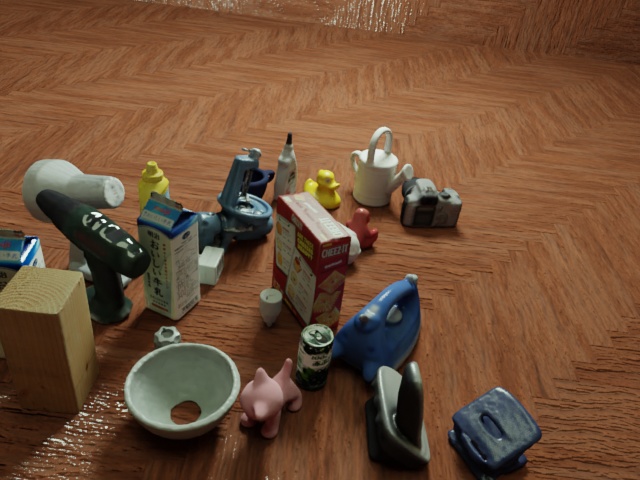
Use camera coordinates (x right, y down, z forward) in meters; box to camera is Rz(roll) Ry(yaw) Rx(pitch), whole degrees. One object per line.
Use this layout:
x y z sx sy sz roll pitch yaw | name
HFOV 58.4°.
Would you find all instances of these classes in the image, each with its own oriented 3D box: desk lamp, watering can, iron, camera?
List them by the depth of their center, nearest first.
0.123 0.130 1.018 0.118 0.141 0.259 26 39 25 | iron
-0.441 -0.039 1.088 0.203 0.213 0.118 17 36 13 | desk lamp
0.265 -0.107 1.419 0.143 0.101 0.136 0 35 -10 | camera
0.151 -0.187 1.429 0.172 0.194 0.101 16 36 11 | watering can

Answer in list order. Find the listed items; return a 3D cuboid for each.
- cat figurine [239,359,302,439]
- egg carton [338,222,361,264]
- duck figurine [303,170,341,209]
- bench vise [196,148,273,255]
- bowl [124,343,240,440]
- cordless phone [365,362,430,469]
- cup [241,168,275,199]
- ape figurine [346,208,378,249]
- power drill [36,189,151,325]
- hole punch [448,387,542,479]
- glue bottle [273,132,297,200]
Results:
-0.076 0.231 0.857 0.067 0.118 0.128 22 37 20 | cat figurine
0.011 0.004 1.239 0.149 0.069 0.107 32 42 31 | egg carton
0.008 -0.135 1.422 0.104 0.086 0.078 28 40 27 | duck figurine
-0.177 -0.073 1.181 0.121 0.220 0.208 25 38 23 | bench vise
-0.204 0.238 0.860 0.167 0.075 0.167 5 35 -3 | bowl
0.125 0.227 0.841 0.094 0.185 0.147 2 35 -8 | cordless phone
-0.159 -0.117 1.358 0.118 0.095 0.091 -22 44 -35 | cup
0.091 -0.030 1.284 0.077 0.092 0.076 32 42 31 | ape figurine
-0.393 0.035 0.995 0.229 0.208 0.076 22 37 19 | power drill
0.260 0.291 0.859 0.101 0.091 0.108 -11 39 -25 | hole punch
-0.081 -0.182 1.396 0.037 0.173 0.078 18 36 15 | glue bottle
